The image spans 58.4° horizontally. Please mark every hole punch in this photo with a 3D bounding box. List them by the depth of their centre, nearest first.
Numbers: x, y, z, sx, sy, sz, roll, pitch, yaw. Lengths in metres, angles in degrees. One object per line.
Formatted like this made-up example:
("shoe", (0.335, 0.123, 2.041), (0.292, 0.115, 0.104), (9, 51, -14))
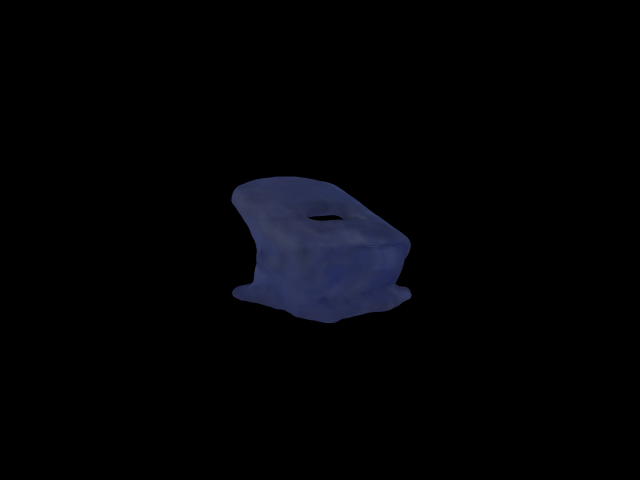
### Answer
("hole punch", (0.004, 0.001, 0.400), (0.109, 0.091, 0.100), (-6, 9, -42))
